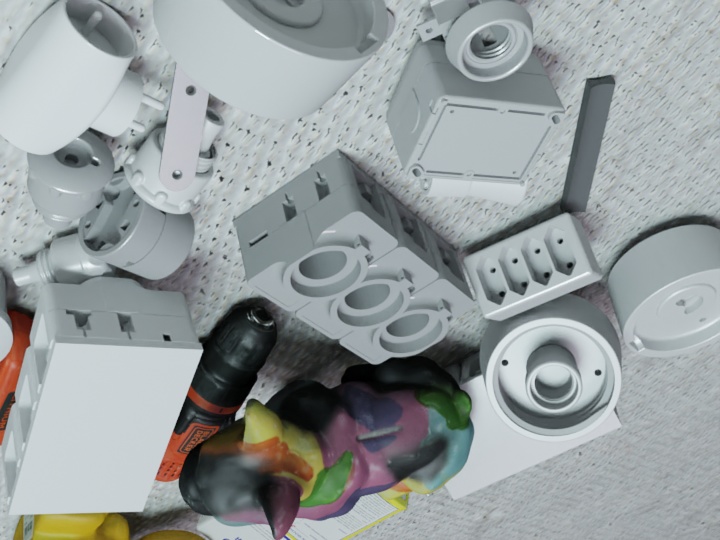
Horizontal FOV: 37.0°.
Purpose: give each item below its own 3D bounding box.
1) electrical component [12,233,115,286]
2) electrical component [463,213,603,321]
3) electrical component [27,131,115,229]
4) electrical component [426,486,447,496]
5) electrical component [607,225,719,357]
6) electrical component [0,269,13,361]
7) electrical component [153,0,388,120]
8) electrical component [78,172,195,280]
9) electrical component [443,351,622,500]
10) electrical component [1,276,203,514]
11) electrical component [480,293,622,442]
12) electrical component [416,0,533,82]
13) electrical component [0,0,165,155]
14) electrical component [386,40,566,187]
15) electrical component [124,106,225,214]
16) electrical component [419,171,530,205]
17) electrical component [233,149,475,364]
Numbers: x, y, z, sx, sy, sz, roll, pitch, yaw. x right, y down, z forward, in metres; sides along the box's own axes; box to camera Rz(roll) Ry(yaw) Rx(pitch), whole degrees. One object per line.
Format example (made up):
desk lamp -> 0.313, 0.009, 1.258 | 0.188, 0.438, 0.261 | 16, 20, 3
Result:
electrical component -> -0.187, -0.003, 0.675 | 0.061, 0.035, 0.035 | -15, 142, 3
electrical component -> 0.130, 0.001, 0.780 | 0.083, 0.047, 0.076 | -25, 165, 20
electrical component -> -0.169, -0.048, 0.618 | 0.048, 0.048, 0.062 | 3, 145, -23
electrical component -> 0.085, 0.171, 0.964 | 0.079, 0.044, 0.077 | -42, 154, -30
electrical component -> 0.243, 0.011, 0.824 | 0.108, 0.060, 0.108 | -10, 142, -8
electrical component -> -0.260, 0.028, 0.674 | 0.080, 0.051, 0.080 | -10, 142, -8
electrical component -> -0.048, -0.122, 0.520 | 0.108, 0.108, 0.060 | 12, 141, -31
electrical component -> -0.134, -0.025, 0.651 | 0.055, 0.055, 0.047 | -33, 143, 21
electrical component -> 0.123, 0.109, 0.879 | 0.150, 0.061, 0.089 | -27, 102, 14
electrical component -> -0.168, 0.082, 0.684 | 0.089, 0.061, 0.150 | 5, 127, -28
electrical component -> 0.143, 0.076, 0.801 | 0.108, 0.060, 0.108 | 2, 107, 7
electrical component -> 0.065, -0.135, 0.581 | 0.066, 0.055, 0.048 | -23, 142, 9
electrical component -> -0.142, -0.095, 0.568 | 0.079, 0.043, 0.077 | 22, 129, -39
electrical component -> 0.071, -0.093, 0.632 | 0.096, 0.061, 0.061 | 2, 139, -22
electrical component -> -0.102, -0.066, 0.618 | 0.048, 0.048, 0.062 | 21, 123, -38
electrical component -> 0.070, -0.064, 0.686 | 0.065, 0.044, 0.044 | 0, 140, -12
electrical component -> 0.000, 0.000, 0.723 | 0.089, 0.061, 0.150 | -32, 140, 20
